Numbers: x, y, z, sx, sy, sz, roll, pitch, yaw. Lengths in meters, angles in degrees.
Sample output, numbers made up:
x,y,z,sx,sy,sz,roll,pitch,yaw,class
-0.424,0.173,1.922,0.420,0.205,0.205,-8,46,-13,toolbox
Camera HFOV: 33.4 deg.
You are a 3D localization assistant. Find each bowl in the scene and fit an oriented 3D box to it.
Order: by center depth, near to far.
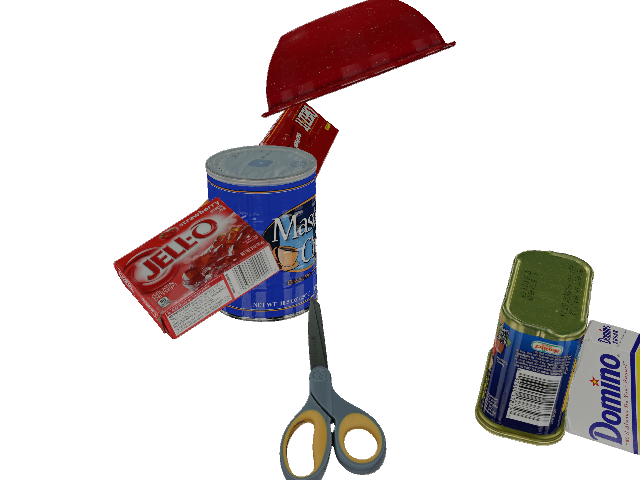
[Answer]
x,y,z,sx,sy,sz,roll,pitch,yaw,class
0.020,-0.149,0.833,0.162,0.055,0.162,-21,7,2,bowl

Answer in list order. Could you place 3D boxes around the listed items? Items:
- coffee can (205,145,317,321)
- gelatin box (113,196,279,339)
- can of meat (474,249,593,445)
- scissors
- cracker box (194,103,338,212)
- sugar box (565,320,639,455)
x,y,z,sx,sy,sz,roll,pitch,yaw,class
-0.054,-0.008,1.007,0.103,0.140,0.103,0,22,0,coffee can
-0.084,0.017,0.719,0.089,0.030,0.073,-33,42,-16,gelatin box
0.138,0.065,0.681,0.057,0.084,0.102,13,31,11,can of meat
0.018,0.127,0.914,0.096,0.016,0.201,4,45,12,scissors
-0.083,-0.045,1.211,0.072,0.214,0.164,39,27,-9,cracker box
0.290,0.134,0.853,0.176,0.093,0.048,13,26,20,sugar box
